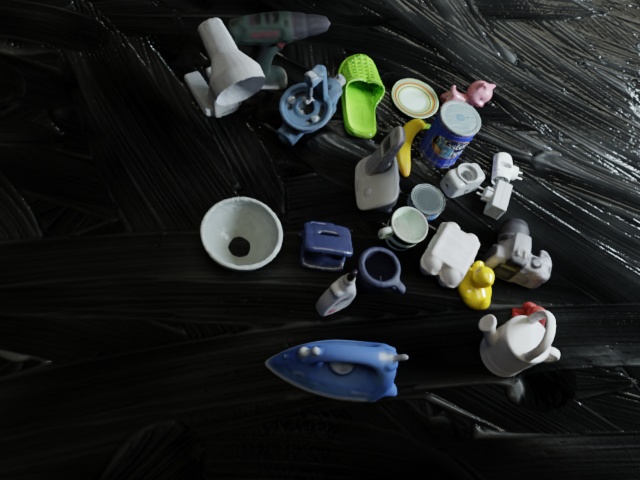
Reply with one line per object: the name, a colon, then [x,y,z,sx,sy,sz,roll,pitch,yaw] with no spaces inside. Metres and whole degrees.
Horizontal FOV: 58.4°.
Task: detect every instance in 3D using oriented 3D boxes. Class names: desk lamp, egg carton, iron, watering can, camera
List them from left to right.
desk lamp: [-0.219,-0.369,1.276,0.118,0.213,0.203,-26,72,-25]
iron: [0.033,0.228,1.073,0.258,0.141,0.118,7,62,-11]
egg carton: [0.291,0.033,1.283,0.107,0.069,0.150,32,60,3]
watering can: [0.402,0.204,1.152,0.173,0.194,0.101,2,63,-13]
camera: [0.460,0.021,1.316,0.143,0.100,0.137,21,60,-3]

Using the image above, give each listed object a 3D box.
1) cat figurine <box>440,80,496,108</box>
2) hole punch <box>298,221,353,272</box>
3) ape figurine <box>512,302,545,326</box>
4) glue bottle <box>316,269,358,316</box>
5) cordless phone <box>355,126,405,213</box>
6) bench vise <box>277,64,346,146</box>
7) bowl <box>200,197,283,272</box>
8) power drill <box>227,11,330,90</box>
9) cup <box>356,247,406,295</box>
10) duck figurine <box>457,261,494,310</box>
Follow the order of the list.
cat figurine: [0.391,-0.380,1.497,0.128,0.117,0.067,5,62,-12]
hole punch: [0.011,0.004,1.213,0.109,0.091,0.101,8,61,-11]
ape figurine: [0.460,0.170,1.243,0.078,0.092,0.076,-36,77,-27]
glue bottle: [0.044,0.097,1.125,0.078,0.173,0.037,-25,71,-24]
cordless phone: [0.143,-0.155,1.276,0.094,0.185,0.147,3,62,-13]
bench vise: [-0.016,-0.341,1.311,0.121,0.219,0.207,24,60,-1]
bowl: [-0.163,0.000,1.179,0.167,0.074,0.167,6,62,-11]
power drill: [-0.107,-0.453,1.352,0.230,0.208,0.075,-2,63,-15]
cup: [0.123,0.081,1.199,0.117,0.095,0.092,43,61,9]
duck figurine: [0.352,0.096,1.257,0.078,0.086,0.104,-3,64,-16]
